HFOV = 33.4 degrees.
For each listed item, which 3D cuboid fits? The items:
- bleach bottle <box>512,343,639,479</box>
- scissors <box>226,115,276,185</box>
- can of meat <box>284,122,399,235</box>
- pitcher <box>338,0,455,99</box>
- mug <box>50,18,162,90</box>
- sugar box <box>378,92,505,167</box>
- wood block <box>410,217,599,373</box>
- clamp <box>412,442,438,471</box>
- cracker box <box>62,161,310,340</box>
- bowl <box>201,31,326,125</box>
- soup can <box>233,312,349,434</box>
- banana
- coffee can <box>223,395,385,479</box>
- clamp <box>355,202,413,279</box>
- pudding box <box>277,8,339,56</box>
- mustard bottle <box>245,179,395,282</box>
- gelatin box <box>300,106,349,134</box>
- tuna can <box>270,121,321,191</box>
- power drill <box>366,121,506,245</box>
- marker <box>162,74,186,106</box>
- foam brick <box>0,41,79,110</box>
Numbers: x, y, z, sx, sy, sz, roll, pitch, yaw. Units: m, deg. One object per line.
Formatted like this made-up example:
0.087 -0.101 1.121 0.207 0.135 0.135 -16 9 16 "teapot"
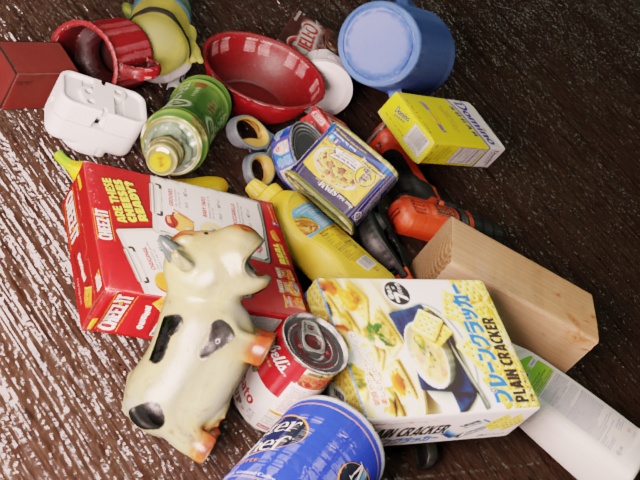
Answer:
0.248 0.175 1.197 0.251 0.068 0.102 41 35 8 "bleach bottle"
-0.048 -0.101 1.286 0.201 0.016 0.096 10 68 -59 "scissors"
0.025 -0.071 1.195 0.102 0.084 0.057 41 -5 11 "can of meat"
0.104 -0.247 1.443 0.149 0.145 0.242 41 15 7 "pitcher"
-0.228 -0.198 1.174 0.117 0.093 0.081 15 23 22 "mug"
0.163 -0.144 1.403 0.175 0.048 0.093 -5 55 -49 "sugar box"
0.215 0.072 1.260 0.206 0.091 0.090 28 36 -13 "wood block"
0.095 0.139 1.123 0.164 0.036 0.209 46 39 10 "clamp"
-0.131 0.022 1.032 0.213 0.072 0.164 11 42 -32 "cracker box"
-0.077 -0.192 1.327 0.162 0.055 0.162 16 38 -13 "bowl"
-0.028 0.124 0.975 0.068 0.102 0.068 23 37 -19 "soup can"
-0.175 -0.057 1.111 0.197 0.037 0.069 11 45 -33 "banana"
-0.020 0.207 0.886 0.103 0.103 0.140 42 35 6 "coffee can"
0.065 -0.018 1.266 0.120 0.039 0.171 5 56 -62 "clamp"
-0.016 -0.267 1.492 0.090 0.039 0.113 32 35 -7 "pudding box"
-0.008 0.002 1.171 0.192 0.058 0.096 43 25 8 "mustard bottle"
0.023 -0.126 1.347 0.073 0.030 0.089 54 15 24 "gelatin box"
-0.021 -0.096 1.268 0.086 0.034 0.086 35 44 -43 "tuna can"
0.146 -0.067 1.389 0.184 0.057 0.188 13 40 -36 "power drill"
-0.173 -0.196 1.290 0.020 0.020 0.121 25 36 -17 "marker"
-0.303 -0.173 1.119 0.078 0.053 0.051 -9 55 -47 "foam brick"
